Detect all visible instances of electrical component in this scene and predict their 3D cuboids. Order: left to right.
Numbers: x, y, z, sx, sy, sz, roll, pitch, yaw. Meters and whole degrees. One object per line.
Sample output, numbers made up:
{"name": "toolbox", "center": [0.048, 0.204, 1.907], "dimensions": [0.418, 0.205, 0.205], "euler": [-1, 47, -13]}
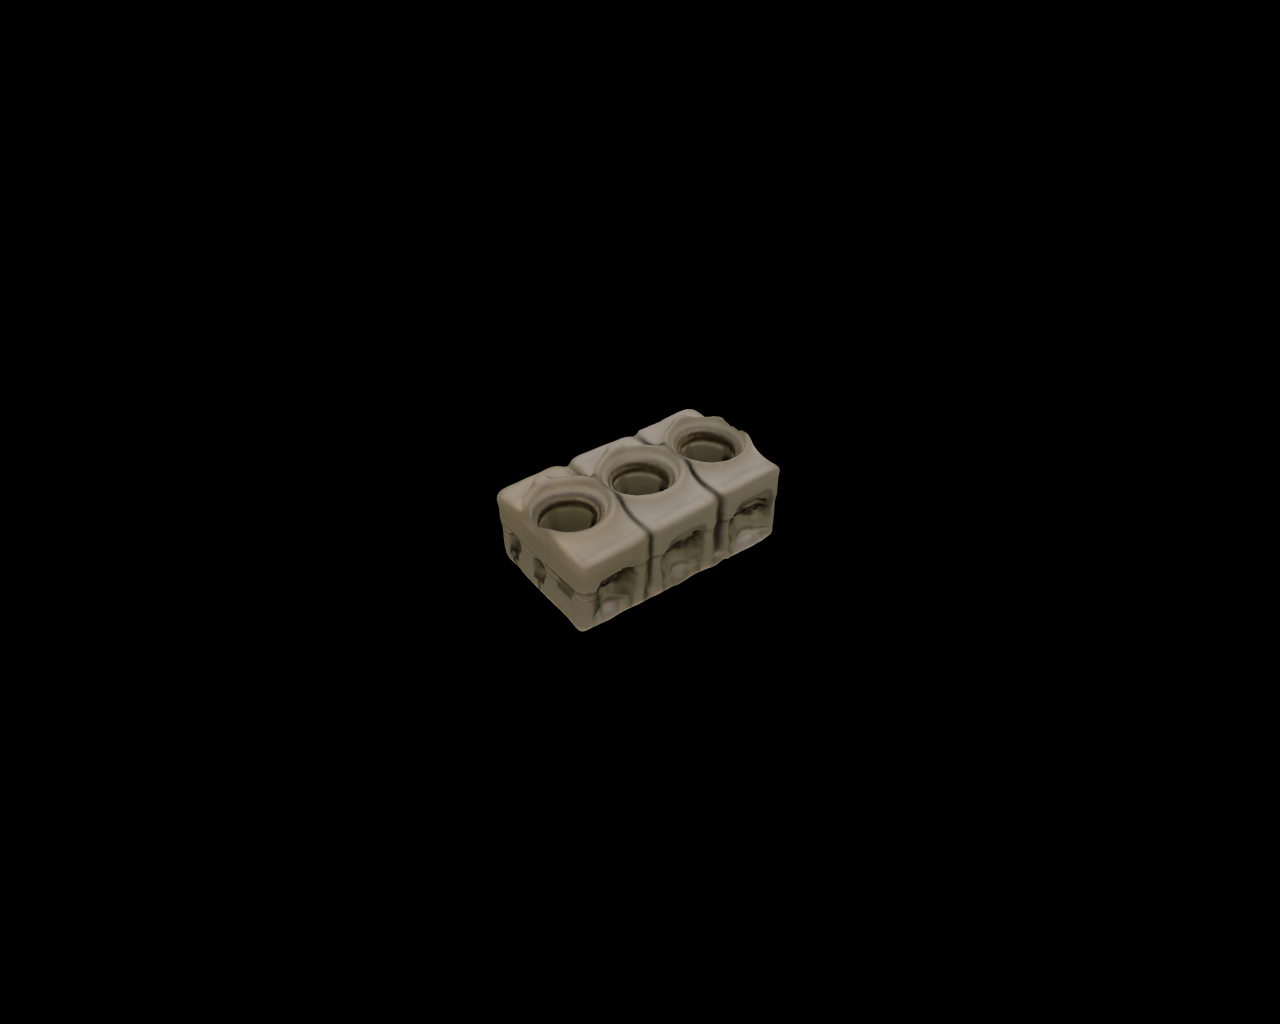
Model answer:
{"name": "electrical component", "center": [0.001, -0.003, 0.650], "dimensions": [0.150, 0.061, 0.089], "euler": [-26, 46, -28]}
